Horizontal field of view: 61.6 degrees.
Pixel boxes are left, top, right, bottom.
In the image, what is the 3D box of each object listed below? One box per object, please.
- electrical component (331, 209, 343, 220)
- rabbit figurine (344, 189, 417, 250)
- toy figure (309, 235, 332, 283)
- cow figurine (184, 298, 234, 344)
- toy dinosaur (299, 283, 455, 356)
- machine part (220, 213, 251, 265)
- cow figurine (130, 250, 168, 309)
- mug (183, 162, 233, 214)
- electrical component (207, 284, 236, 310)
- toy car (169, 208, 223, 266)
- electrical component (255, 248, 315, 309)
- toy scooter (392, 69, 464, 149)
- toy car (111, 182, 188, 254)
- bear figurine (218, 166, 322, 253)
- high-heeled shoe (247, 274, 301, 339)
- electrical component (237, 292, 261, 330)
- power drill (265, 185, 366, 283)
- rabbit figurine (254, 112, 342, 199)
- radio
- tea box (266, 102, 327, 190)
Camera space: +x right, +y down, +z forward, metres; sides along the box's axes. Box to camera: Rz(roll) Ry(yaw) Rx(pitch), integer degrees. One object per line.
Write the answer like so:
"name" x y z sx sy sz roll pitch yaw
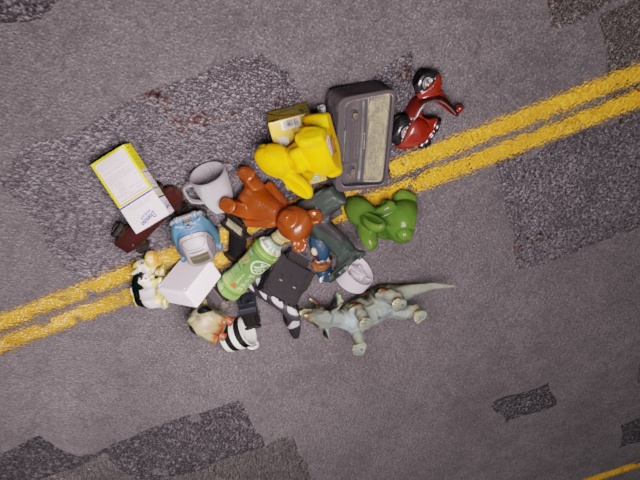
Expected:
"electrical component" 0.023 -0.070 1.318 0.063 0.021 0.093 -28 123 9
"rabbit figurine" 0.137 -0.045 1.291 0.170 0.159 0.121 14 131 0
"toy figure" 0.006 0.039 1.366 0.064 0.058 0.154 -14 124 -16
"cow figurine" -0.288 0.201 1.362 0.127 0.195 0.085 28 86 2
"toy dinosaur" 0.144 0.177 1.435 0.405 0.192 0.131 -19 120 -16
"machine part" -0.205 -0.003 1.303 0.084 0.039 0.138 29 134 22
"cow figurine" -0.431 0.097 1.333 0.098 0.068 0.167 -3 123 0
"mug" -0.247 -0.107 1.216 0.110 0.081 0.107 -22 134 0
"electrical component" -0.256 0.132 1.367 0.045 0.078 0.102 -36 91 15
"toy car" -0.284 0.005 1.247 0.109 0.103 0.161 -19 152 -8
"electrical component" -0.083 0.090 1.345 0.115 0.058 0.134 30 81 -25
"toy scooter" 0.240 -0.273 1.187 0.135 0.075 0.183 16 115 -20
"toy car" -0.397 -0.050 1.245 0.202 0.053 0.089 -42 126 14
"bear figurine" -0.105 -0.062 1.197 0.120 0.196 0.131 -58 156 -2
"high-heeled shoe" -0.130 0.175 1.422 0.145 0.086 0.248 -9 117 -5
"electrical component" -0.191 0.170 1.415 0.048 0.075 0.119 -12 121 -4
"power drill" -0.003 -0.004 1.271 0.232 0.086 0.207 -40 76 26
"rabbit figurine" -0.047 -0.173 1.118 0.173 0.122 0.162 -10 135 12
"radio" 0.084 -0.223 1.180 0.131 0.073 0.229 -11 124 -18
"tea box" -0.051 -0.205 1.187 0.098 0.068 0.169 -13 126 -1
